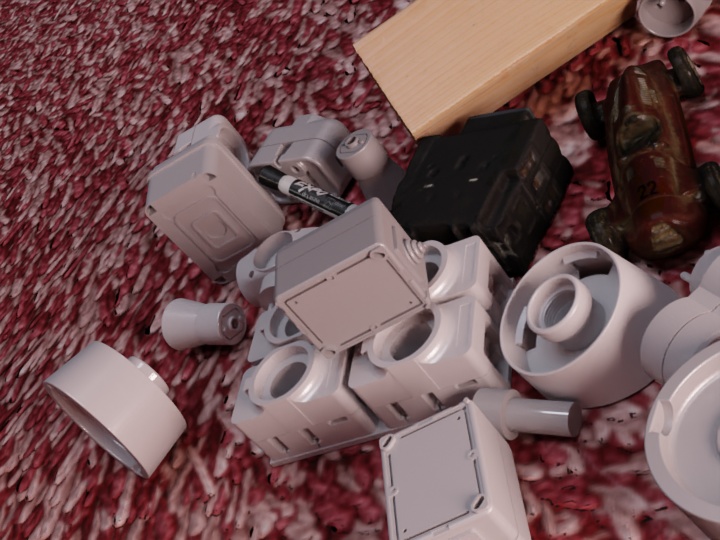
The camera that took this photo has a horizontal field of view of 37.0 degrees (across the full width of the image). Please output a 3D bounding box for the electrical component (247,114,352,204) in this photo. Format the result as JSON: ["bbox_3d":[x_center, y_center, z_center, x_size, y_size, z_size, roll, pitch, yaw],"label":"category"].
[{"bbox_3d":[-0.047,-0.101,0.974,0.095,0.053,0.059,-2,49,44],"label":"electrical component"}]

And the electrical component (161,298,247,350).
[{"bbox_3d":[-0.127,0.045,0.895,0.065,0.044,0.044,-3,48,37],"label":"electrical component"}]

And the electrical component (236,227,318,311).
[{"bbox_3d":[-0.060,0.011,0.864,0.077,0.044,0.079,-21,38,27],"label":"electrical component"}]

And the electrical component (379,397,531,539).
[{"bbox_3d":[0.054,0.132,0.591,0.062,0.061,0.096,-28,35,17],"label":"electrical component"}]

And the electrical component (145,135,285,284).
[{"bbox_3d":[-0.125,-0.052,0.941,0.078,0.113,0.057,-27,38,19],"label":"electrical component"}]

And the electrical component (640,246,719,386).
[{"bbox_3d":[0.208,0.010,0.591,0.138,0.052,0.074,-42,33,-3],"label":"electrical component"}]

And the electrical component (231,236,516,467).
[{"bbox_3d":[0.007,0.054,0.731,0.186,0.060,0.105,-20,38,28],"label":"electrical component"}]

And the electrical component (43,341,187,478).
[{"bbox_3d":[-0.182,0.101,0.825,0.108,0.108,0.060,12,53,51],"label":"electrical component"}]

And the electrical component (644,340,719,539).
[{"bbox_3d":[0.196,0.087,0.504,0.108,0.060,0.108,-26,36,20],"label":"electrical component"}]

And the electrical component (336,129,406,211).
[{"bbox_3d":[0.010,-0.084,0.886,0.044,0.065,0.044,-26,35,20],"label":"electrical component"}]

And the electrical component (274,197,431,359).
[{"bbox_3d":[0.000,0.000,0.686,0.096,0.061,0.061,-28,35,18],"label":"electrical component"}]

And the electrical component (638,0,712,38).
[{"bbox_3d":[0.259,-0.223,0.822,0.079,0.044,0.077,-8,45,40],"label":"electrical component"}]

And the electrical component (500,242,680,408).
[{"bbox_3d":[0.136,0.033,0.646,0.099,0.064,0.099,-36,36,31],"label":"electrical component"}]

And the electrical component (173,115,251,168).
[{"bbox_3d":[-0.150,-0.109,1.086,0.059,0.053,0.095,-25,36,22],"label":"electrical component"}]
